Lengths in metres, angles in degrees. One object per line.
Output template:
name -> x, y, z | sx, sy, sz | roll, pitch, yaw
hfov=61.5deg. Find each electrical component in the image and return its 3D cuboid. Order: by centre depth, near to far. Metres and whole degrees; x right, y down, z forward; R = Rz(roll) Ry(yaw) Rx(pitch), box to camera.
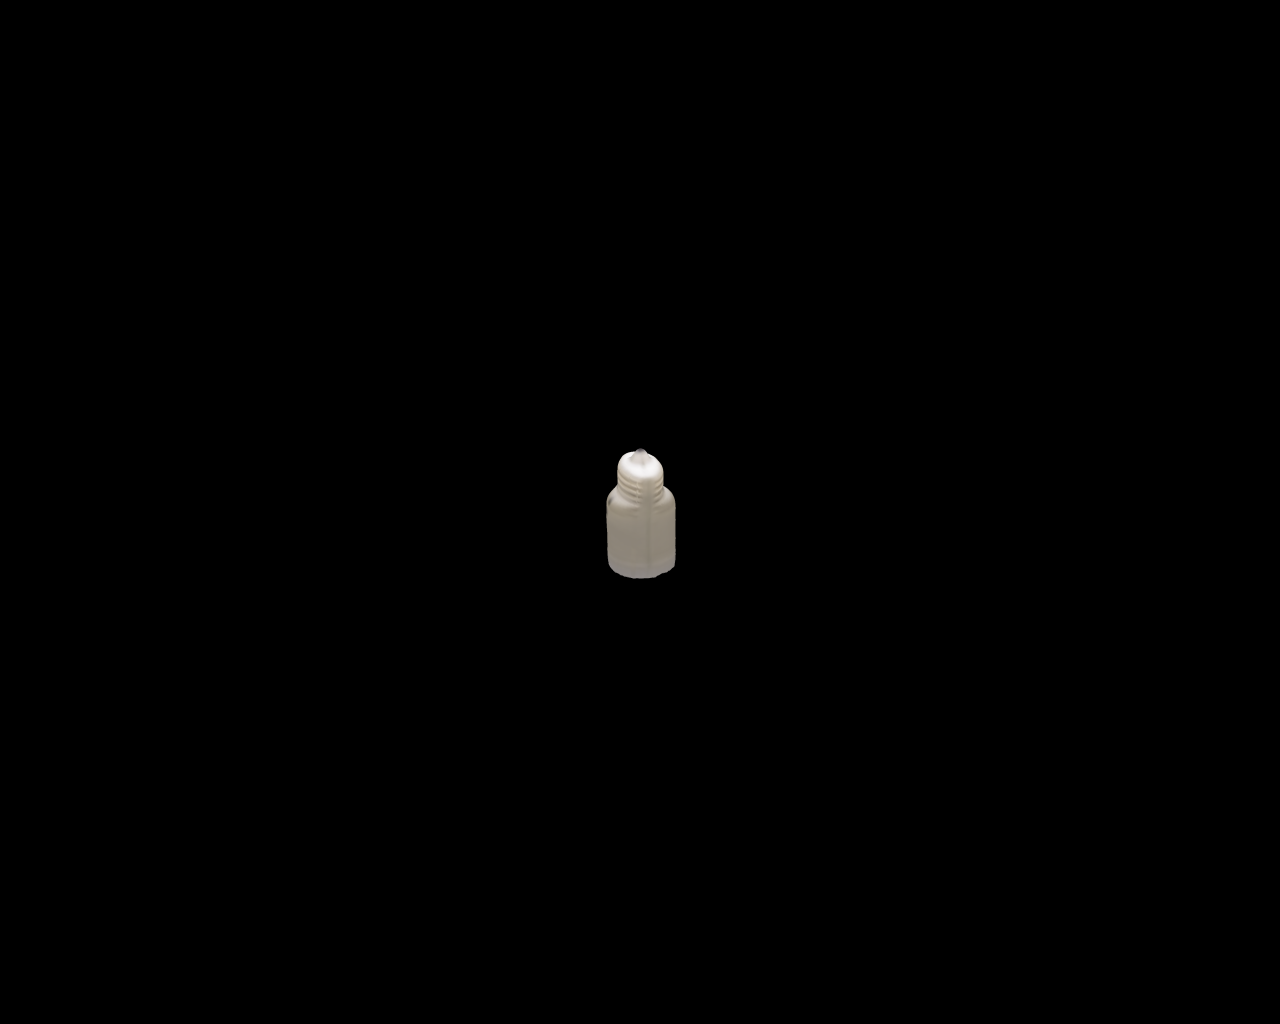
electrical component -> 0.001, -0.003, 0.650 | 0.043, 0.080, 0.043 | 0, 27, 0
